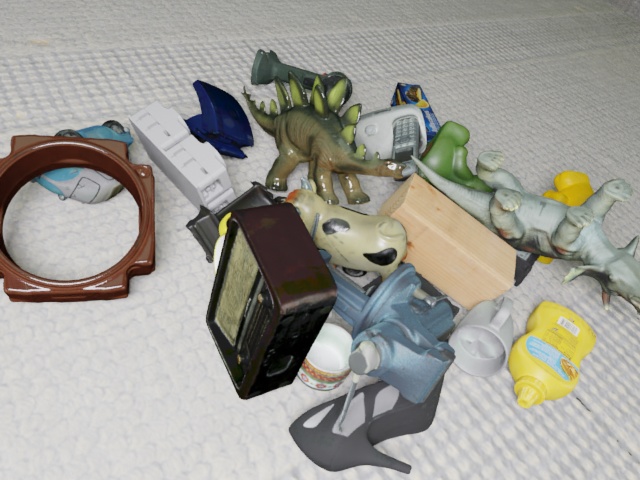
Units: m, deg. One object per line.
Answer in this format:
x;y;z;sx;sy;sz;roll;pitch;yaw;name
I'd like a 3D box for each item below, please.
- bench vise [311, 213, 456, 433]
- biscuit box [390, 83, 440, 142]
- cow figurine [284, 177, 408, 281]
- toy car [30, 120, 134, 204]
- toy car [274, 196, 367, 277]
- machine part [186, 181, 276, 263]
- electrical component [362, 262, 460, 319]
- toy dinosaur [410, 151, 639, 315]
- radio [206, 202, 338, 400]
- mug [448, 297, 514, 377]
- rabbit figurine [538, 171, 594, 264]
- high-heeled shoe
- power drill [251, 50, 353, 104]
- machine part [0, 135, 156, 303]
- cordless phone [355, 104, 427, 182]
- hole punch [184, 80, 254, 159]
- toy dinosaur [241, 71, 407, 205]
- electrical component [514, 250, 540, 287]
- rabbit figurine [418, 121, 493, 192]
0.053;0.083;0.643;0.241;0.128;0.223;37;36;24;bench vise
0.208;-0.261;1.162;0.059;0.062;0.203;3;45;-15;biscuit box
0.024;-0.013;0.741;0.195;0.127;0.085;14;54;16;cow figurine
-0.341;-0.107;0.804;0.103;0.109;0.161;54;37;-1;toy car
-0.002;-0.003;0.839;0.202;0.053;0.089;16;54;-1;toy car
-0.127;-0.034;0.794;0.139;0.084;0.039;-39;25;-24;machine part
0.116;0.104;0.770;0.115;0.058;0.134;40;47;23;electrical component
0.338;-0.026;0.854;0.405;0.192;0.131;26;61;27;toy dinosaur
-0.064;0.078;0.613;0.073;0.229;0.131;-13;57;-28;radio
0.239;0.123;0.765;0.081;0.109;0.107;27;30;15;mug
0.413;-0.036;0.995;0.173;0.121;0.162;4;53;4;rabbit figurine
0.071;0.188;0.669;0.145;0.086;0.249;15;33;19;high-heeled shoe
-0.032;-0.328;1.097;0.207;0.085;0.232;13;21;9;power drill
-0.311;-0.025;0.672;0.201;0.087;0.201;0;75;-19;machine part
0.124;-0.160;0.990;0.147;0.088;0.184;-9;43;21;cordless phone
-0.174;-0.203;0.925;0.116;0.092;0.142;40;13;23;hole punch
-0.025;-0.176;0.900;0.105;0.198;0.472;-6;20;-37;toy dinosaur
0.315;0.017;0.932;0.119;0.047;0.075;34;45;15;electrical component
0.263;-0.114;1.002;0.170;0.121;0.159;34;47;-6;rabbit figurine
